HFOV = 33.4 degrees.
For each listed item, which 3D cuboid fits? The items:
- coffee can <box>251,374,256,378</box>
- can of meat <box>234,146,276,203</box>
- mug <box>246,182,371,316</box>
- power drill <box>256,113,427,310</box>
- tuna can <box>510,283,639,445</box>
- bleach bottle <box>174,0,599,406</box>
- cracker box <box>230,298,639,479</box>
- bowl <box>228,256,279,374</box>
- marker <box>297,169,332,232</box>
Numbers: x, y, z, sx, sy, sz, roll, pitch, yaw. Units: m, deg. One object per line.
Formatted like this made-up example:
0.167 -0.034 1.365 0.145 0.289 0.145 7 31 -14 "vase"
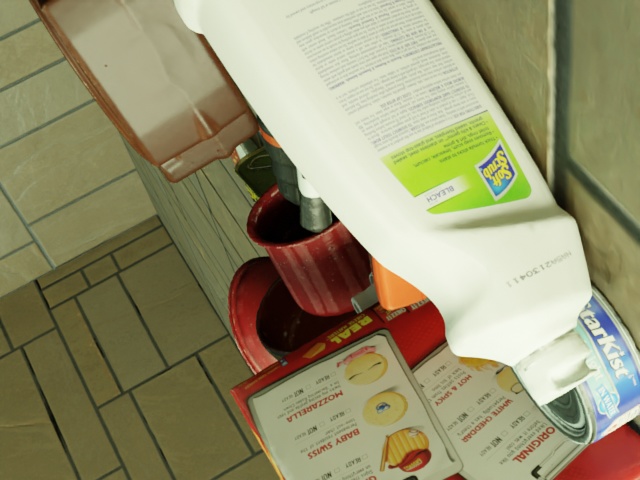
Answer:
0.034 0.112 0.794 0.103 0.140 0.103 58 170 16 "coffee can"
-0.023 -0.030 0.935 0.084 0.057 0.102 64 170 -31 "can of meat"
-0.005 0.001 0.806 0.117 0.093 0.081 10 139 42 "mug"
0.014 -0.047 0.662 0.188 0.057 0.184 52 162 37 "power drill"
0.119 0.055 0.516 0.086 0.033 0.086 58 170 17 "tuna can"
0.035 -0.038 0.477 0.251 0.102 0.068 59 163 15 "bleach bottle"
0.064 0.121 0.599 0.214 0.164 0.072 48 166 53 "cracker box"
-0.013 0.079 1.047 0.162 0.055 0.162 31 -137 -34 "bowl"
-0.005 -0.052 0.577 0.020 0.020 0.121 52 155 44 "marker"
